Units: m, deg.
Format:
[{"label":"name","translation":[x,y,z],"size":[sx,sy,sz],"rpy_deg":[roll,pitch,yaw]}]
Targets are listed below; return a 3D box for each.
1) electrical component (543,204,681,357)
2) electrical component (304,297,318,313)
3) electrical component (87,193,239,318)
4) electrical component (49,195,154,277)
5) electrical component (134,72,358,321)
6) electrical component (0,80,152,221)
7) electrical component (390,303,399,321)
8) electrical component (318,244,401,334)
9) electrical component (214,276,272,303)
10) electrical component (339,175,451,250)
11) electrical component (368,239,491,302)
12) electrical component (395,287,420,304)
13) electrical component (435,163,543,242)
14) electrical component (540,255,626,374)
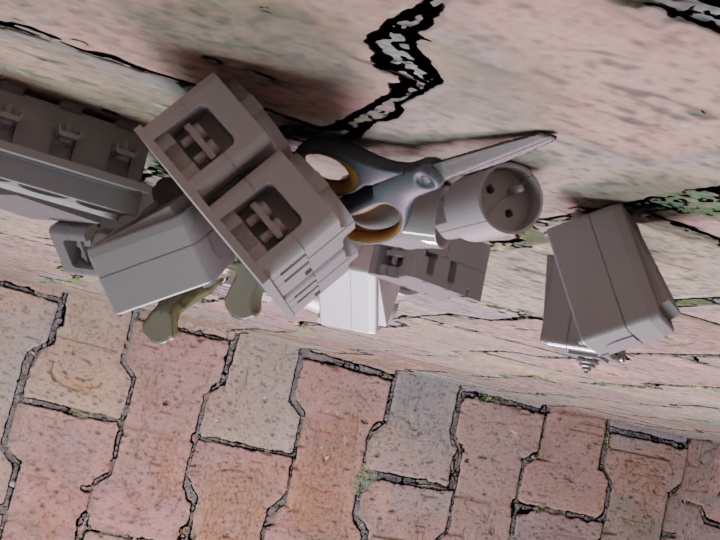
[{"label":"electrical component","translation":[0.165,0.000,0.704],"size":[0.061,0.096,0.062],"rpy_deg":[-21,160,19]},{"label":"electrical component","translation":[-0.060,0.020,1.263],"size":[0.047,0.055,0.055],"rpy_deg":[17,171,-8]},{"label":"electrical component","translation":[-0.146,-0.012,0.765],"size":[0.096,0.061,0.061],"rpy_deg":[-19,-167,16]},{"label":"electrical component","translation":[-0.231,-0.037,0.977],"size":[0.056,0.050,0.089],"rpy_deg":[6,-146,35]},{"label":"electrical component","translation":[-0.059,-0.038,0.642],"size":[0.105,0.060,0.186],"rpy_deg":[50,175,7]},{"label":"electrical component","translation":[-0.210,-0.081,0.739],"size":[0.121,0.063,0.079],"rpy_deg":[16,171,-29]},{"label":"electrical component","translation":[0.003,0.035,1.311],"size":[0.081,0.043,0.043],"rpy_deg":[17,171,-33]},{"label":"electrical component","translation":[0.000,0.000,0.917],"size":[0.061,0.061,0.096],"rpy_deg":[11,136,11]},{"label":"electrical component","translation":[-0.144,-0.003,1.218],"size":[0.109,0.056,0.109],"rpy_deg":[13,172,-10]},{"label":"electrical component","translation":[0.030,-0.037,0.760],"size":[0.077,0.044,0.079],"rpy_deg":[8,171,23]},{"label":"electrical component","translation":[0.057,-0.013,0.852],"size":[0.050,0.055,0.089],"rpy_deg":[4,169,45]},{"label":"electrical component","translation":[0.035,0.002,0.996],"size":[0.055,0.055,0.047],"rpy_deg":[14,168,-16]},{"label":"electrical component","translation":[0.077,-0.040,0.677],"size":[0.043,0.043,0.081],"rpy_deg":[15,172,-18]},{"label":"electrical component","translation":[0.176,0.033,0.844],"size":[0.061,0.096,0.062],"rpy_deg":[8,171,28]}]
